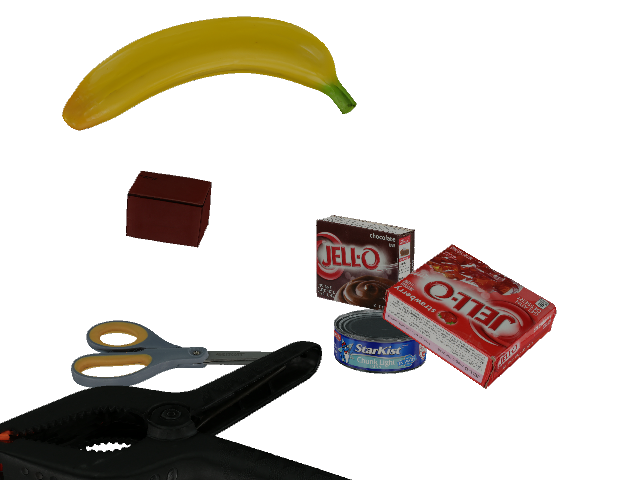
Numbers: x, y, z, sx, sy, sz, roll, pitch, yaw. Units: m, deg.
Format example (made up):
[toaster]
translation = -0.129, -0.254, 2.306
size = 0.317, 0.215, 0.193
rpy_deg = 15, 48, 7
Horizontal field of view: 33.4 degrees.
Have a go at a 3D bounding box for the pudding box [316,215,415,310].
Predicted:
[pudding box]
translation = 0.048, 0.025, 1.170
size = 0.114, 0.090, 0.039
rpy_deg = 10, 19, 34

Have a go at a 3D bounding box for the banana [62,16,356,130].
[banana]
translation = -0.073, -0.114, 0.704
size = 0.197, 0.069, 0.037
rpy_deg = -6, -20, -16

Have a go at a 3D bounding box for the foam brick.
[foam brick]
translation = -0.154, -0.033, 1.089
size = 0.078, 0.051, 0.053
rpy_deg = 9, 31, 3

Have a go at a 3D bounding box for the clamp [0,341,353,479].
[clamp]
translation = -0.077, 0.104, 0.583
size = 0.210, 0.036, 0.164
rpy_deg = 0, 24, -7

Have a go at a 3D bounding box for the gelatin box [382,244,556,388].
[gelatin box]
translation = 0.098, 0.047, 0.704
size = 0.089, 0.030, 0.073
rpy_deg = 33, 46, 29

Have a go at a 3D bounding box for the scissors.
[scissors]
translation = -0.123, 0.095, 0.954
size = 0.201, 0.016, 0.096
rpy_deg = -7, 32, -18

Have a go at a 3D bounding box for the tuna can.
[tuna can]
translation = 0.054, 0.091, 0.971
size = 0.086, 0.034, 0.086
rpy_deg = 1, 14, 0
